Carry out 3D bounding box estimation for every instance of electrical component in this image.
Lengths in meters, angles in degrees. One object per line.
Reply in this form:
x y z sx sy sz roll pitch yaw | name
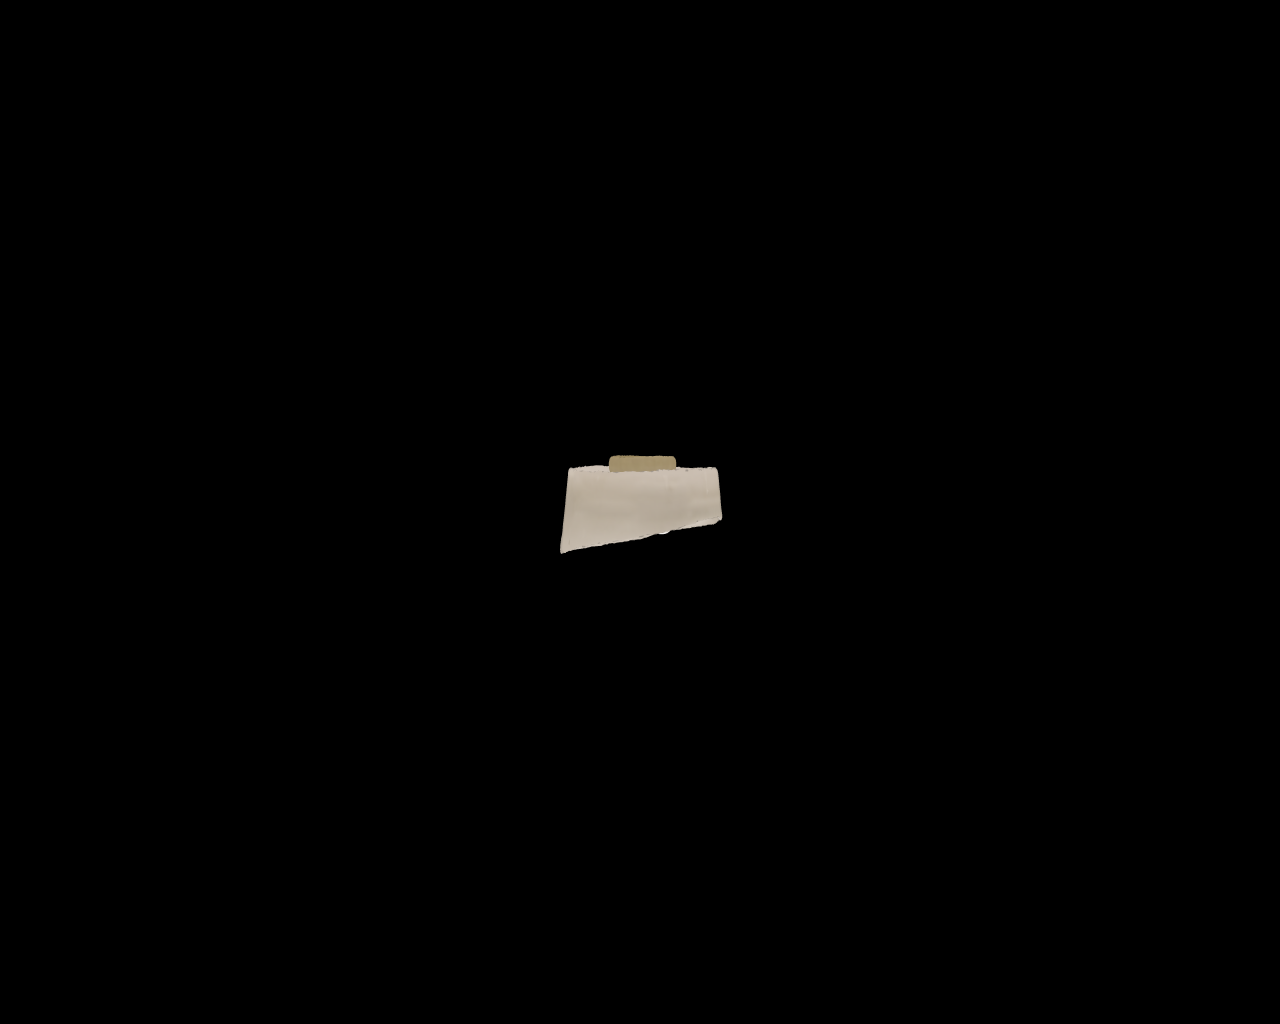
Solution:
0.001 -0.003 0.650 0.099 0.064 0.099 0 5 0 | electrical component
